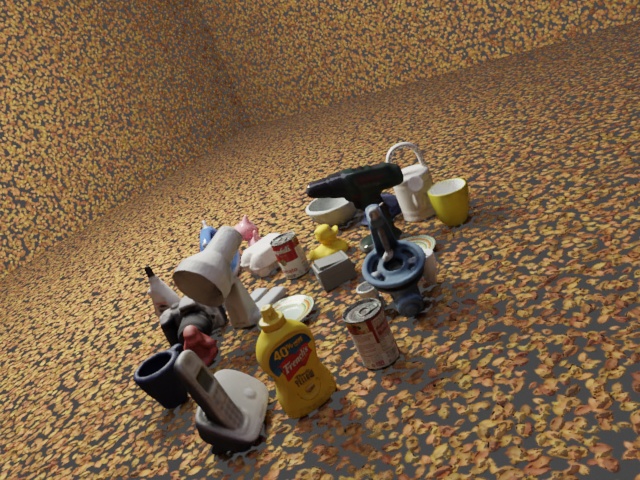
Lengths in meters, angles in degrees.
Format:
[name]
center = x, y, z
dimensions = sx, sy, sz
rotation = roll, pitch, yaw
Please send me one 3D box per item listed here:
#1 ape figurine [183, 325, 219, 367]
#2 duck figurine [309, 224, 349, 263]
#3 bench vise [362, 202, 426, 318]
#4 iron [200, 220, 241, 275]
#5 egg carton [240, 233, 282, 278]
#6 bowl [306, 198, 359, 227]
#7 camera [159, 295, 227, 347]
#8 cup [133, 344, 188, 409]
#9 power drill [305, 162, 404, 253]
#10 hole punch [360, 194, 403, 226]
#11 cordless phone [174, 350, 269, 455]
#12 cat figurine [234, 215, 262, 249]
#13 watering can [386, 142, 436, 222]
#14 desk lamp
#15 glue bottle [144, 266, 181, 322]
[ape figurine]
center = -0.255, 0.219, 1.184
dimensions = 0.077, 0.092, 0.076
rotation = -22, 21, 5
[duck figurine]
center = 0.013, 0.005, 1.427
dimensions = 0.105, 0.086, 0.077
rotation = -31, 22, -20
[bench vise]
center = 0.117, 0.021, 1.092
dimensions = 0.121, 0.220, 0.207
rotation = -28, 22, -12
[iron]
center = -0.295, 0.038, 1.591
dimensions = 0.118, 0.142, 0.258
rotation = -24, 21, -2
[egg carton]
center = -0.134, 0.037, 1.527
dimensions = 0.150, 0.069, 0.107
rotation = -37, 25, -31
[bowl]
center = 0.048, -0.085, 1.621
dimensions = 0.167, 0.075, 0.167
rotation = -20, 21, 8
[camera]
center = -0.296, 0.188, 1.289
dimensions = 0.143, 0.101, 0.136
rotation = -21, 21, 6
[cup]
center = -0.288, 0.266, 1.101
dimensions = 0.091, 0.095, 0.118
rotation = -9, 25, 33
[power drill]
center = 0.103, -0.081, 1.367
dimensions = 0.229, 0.209, 0.075
rotation = -25, 21, -3
[hole punch]
center = 0.152, -0.096, 1.517
dimensions = 0.101, 0.091, 0.108
rotation = -38, 25, -33
[cordless phone]
center = -0.161, 0.234, 0.918
dimensions = 0.094, 0.185, 0.147
rotation = -19, 21, 11
[cat figurine]
center = -0.197, -0.014, 1.646
dimensions = 0.067, 0.118, 0.127
rotation = -30, 22, -16
[watering can]
center = 0.230, -0.149, 1.420
dimensions = 0.101, 0.194, 0.172
rotation = -29, 22, -13
[desk lamp]
center = -0.201, 0.090, 1.265
dimensions = 0.117, 0.214, 0.204
rotation = -7, 26, 36
[glue bottle]
center = -0.385, 0.137, 1.401
dimensions = 0.078, 0.173, 0.037
rotation = -15, 23, 21
